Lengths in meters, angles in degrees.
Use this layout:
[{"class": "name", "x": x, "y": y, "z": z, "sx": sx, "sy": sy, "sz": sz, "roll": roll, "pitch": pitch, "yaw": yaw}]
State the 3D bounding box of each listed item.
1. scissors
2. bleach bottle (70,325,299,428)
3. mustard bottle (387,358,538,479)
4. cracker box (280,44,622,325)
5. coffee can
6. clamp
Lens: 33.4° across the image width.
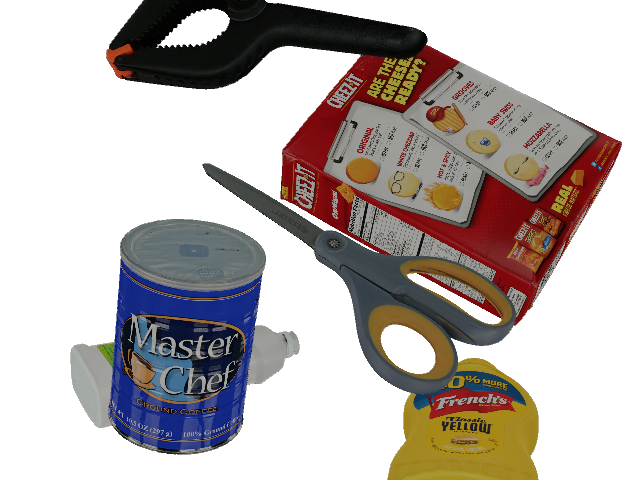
[{"class": "scissors", "x": 0.006, "y": 0.021, "z": 0.587, "sx": 0.202, "sy": 0.096, "sz": 0.016, "roll": 21, "pitch": -40, "yaw": 10}, {"class": "bleach bottle", "x": -0.144, "y": 0.137, "z": 1.198, "sx": 0.250, "sy": 0.068, "sz": 0.103, "roll": -11, "pitch": 31, "yaw": -27}, {"class": "mustard bottle", "x": 0.105, "y": 0.135, "z": 0.754, "sx": 0.096, "sy": 0.058, "sz": 0.191, "roll": 0, "pitch": 21, "yaw": 12}, {"class": "cracker box", "x": 0.100, "y": -0.054, "z": 0.831, "sx": 0.214, "sy": 0.164, "sz": 0.072, "roll": 29, "pitch": -32, "yaw": 14}, {"class": "coffee can", "x": -0.099, "y": 0.068, "z": 0.778, "sx": 0.102, "sy": 0.140, "sz": 0.103, "roll": 8, "pitch": 24, "yaw": -4}, {"class": "clamp", "x": -0.042, "y": -0.154, "z": 0.729, "sx": 0.210, "sy": 0.165, "sz": 0.036, "roll": -30, "pitch": -19, "yaw": -4}]
